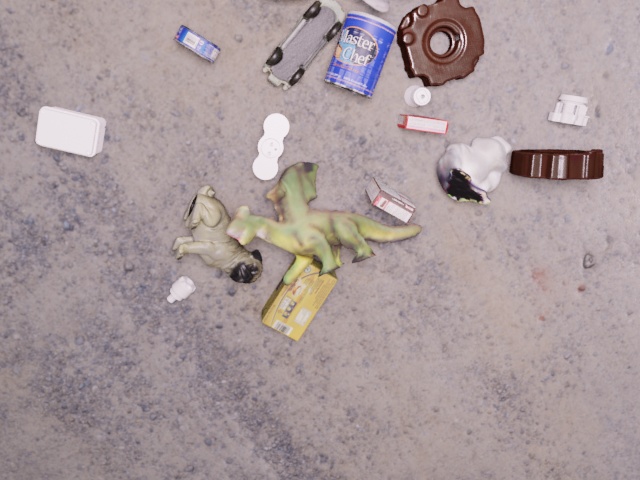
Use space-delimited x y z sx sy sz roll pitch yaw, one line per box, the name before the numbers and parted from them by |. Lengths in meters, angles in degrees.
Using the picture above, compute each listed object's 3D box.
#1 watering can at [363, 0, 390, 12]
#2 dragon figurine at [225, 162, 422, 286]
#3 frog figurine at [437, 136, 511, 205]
watering can | -0.020 -0.553 0.950 0.347 0.105 0.222 13 102 -2
dragon figurine | 0.003 -0.053 1.058 0.414 0.121 0.244 -21 84 -26
frog figurine | 0.327 -0.162 1.096 0.137 0.121 0.162 34 64 -4
